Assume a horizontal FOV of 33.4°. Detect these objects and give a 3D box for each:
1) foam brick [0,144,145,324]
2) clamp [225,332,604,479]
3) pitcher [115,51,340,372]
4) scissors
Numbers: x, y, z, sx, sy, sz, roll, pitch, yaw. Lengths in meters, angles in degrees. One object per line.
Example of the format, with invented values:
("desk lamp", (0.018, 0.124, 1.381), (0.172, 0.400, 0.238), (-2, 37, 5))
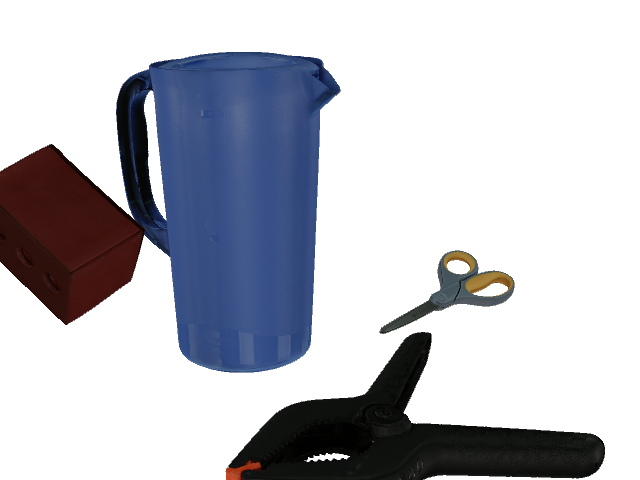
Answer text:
("foam brick", (-0.145, -0.003, 0.590), (0.051, 0.078, 0.053), (-38, -19, -37))
("clamp", (0.034, 0.110, 0.620), (0.209, 0.036, 0.165), (-9, 24, -26))
("pitcher", (-0.073, -0.026, 0.844), (0.144, 0.243, 0.149), (-7, 16, -23))
("scissors", (0.124, 0.053, 1.165), (0.201, 0.016, 0.096), (-9, 41, -31))
